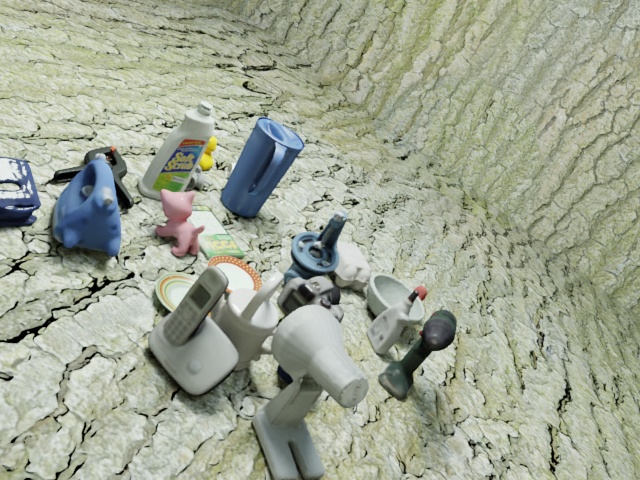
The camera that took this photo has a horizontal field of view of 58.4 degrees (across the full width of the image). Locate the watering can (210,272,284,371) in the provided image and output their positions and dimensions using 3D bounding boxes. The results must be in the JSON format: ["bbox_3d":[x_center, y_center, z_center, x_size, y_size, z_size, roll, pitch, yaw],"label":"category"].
[{"bbox_3d":[-0.130,0.128,1.012,0.173,0.194,0.101,28,26,-14],"label":"watering can"}]

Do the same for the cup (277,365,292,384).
[{"bbox_3d":[-0.031,0.223,1.082,0.091,0.095,0.118,48,28,25],"label":"cup"}]

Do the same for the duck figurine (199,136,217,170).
[{"bbox_3d":[-0.314,-0.245,1.559,0.077,0.086,0.104,32,26,-6],"label":"duck figurine"}]

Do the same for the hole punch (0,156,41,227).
[{"bbox_3d":[-0.548,-0.084,0.997,0.101,0.091,0.109,46,28,22],"label":"hole punch"}]

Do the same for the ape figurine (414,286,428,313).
[{"bbox_3d":[0.254,0.161,1.531,0.076,0.092,0.077,14,32,-37],"label":"ape figurine"}]

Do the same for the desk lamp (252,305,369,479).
[{"bbox_3d":[-0.015,0.243,0.929,0.118,0.213,0.202,12,34,-39],"label":"desk lamp"}]

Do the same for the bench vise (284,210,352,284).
[{"bbox_3d":[0.002,-0.001,1.362,0.122,0.219,0.207,30,26,-10],"label":"bench vise"}]

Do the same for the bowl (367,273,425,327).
[{"bbox_3d":[0.179,0.166,1.454,0.168,0.074,0.167,28,26,-15],"label":"bowl"}]

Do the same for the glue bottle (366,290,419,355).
[{"bbox_3d":[0.173,0.180,1.310,0.037,0.173,0.078,18,30,-31],"label":"glue bottle"}]

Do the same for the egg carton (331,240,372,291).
[{"bbox_3d":[0.068,0.063,1.504,0.108,0.069,0.150,14,32,-36],"label":"egg carton"}]

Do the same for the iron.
[{"bbox_3d":[-0.429,-0.089,1.089,0.119,0.141,0.257,15,32,-36],"label":"iron"}]

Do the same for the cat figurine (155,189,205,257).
[{"bbox_3d":[-0.291,-0.047,1.209,0.127,0.117,0.067,44,27,18],"label":"cat figurine"}]

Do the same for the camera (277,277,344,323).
[{"bbox_3d":[0.004,0.137,1.264,0.143,0.100,0.137,45,27,21],"label":"camera"}]

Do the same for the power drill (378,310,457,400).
[{"bbox_3d":[0.217,0.238,1.220,0.075,0.208,0.230,39,26,10],"label":"power drill"}]

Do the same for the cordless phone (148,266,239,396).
[{"bbox_3d":[-0.184,0.145,0.928,0.147,0.185,0.094,42,27,16],"label":"cordless phone"}]
